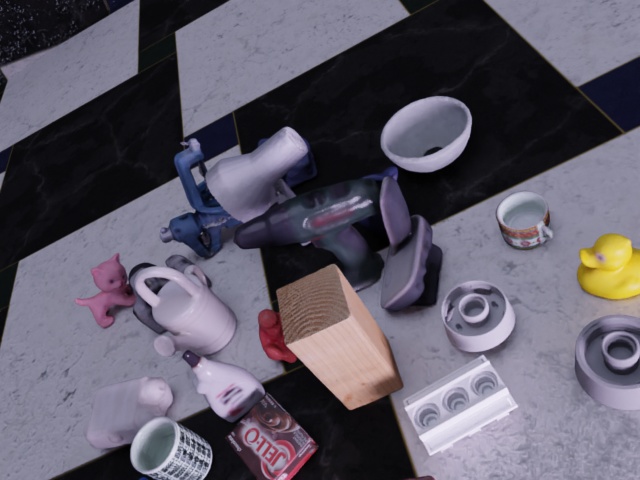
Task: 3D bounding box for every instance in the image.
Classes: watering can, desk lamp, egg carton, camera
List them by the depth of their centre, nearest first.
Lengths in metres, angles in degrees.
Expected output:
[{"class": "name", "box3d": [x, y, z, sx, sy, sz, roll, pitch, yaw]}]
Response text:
[{"class": "egg carton", "box3d": [-0.319, 0.289, 0.952, 0.150, 0.070, 0.107, -17, 47, 17]}, {"class": "watering can", "box3d": [-0.230, 0.113, 0.959, 0.101, 0.195, 0.172, -29, 45, 6]}, {"class": "desk lamp", "box3d": [-0.067, -0.092, 1.023, 0.203, 0.214, 0.117, -26, 45, 8]}, {"class": "camera", "box3d": [-0.309, 0.080, 1.100, 0.143, 0.101, 0.136, -45, 45, -11]}]

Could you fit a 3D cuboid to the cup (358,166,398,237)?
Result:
[{"class": "cup", "box3d": [0.105, -0.061, 0.982, 0.091, 0.095, 0.118, 24, 68, 41]}]

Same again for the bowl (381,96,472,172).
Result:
[{"class": "bowl", "box3d": [0.199, -0.179, 1.042, 0.167, 0.075, 0.167, -16, 47, 18]}]

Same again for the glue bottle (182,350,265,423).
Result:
[{"class": "glue bottle", "box3d": [-0.152, 0.208, 0.848, 0.078, 0.174, 0.037, -42, 45, -8]}]

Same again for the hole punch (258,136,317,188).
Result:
[{"class": "hole punch", "box3d": [-0.067, -0.171, 1.178, 0.101, 0.091, 0.108, -25, 45, 10]}]

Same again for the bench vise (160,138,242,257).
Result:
[{"class": "bench vise", "box3d": [-0.227, -0.075, 1.098, 0.121, 0.220, 0.207, 27, 70, 42]}]

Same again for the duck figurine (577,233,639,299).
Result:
[{"class": "duck figurine", "box3d": [0.390, 0.025, 0.749, 0.104, 0.086, 0.077, -8, 50, 24]}]

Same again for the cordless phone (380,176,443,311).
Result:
[{"class": "cordless phone", "box3d": [0.113, 0.007, 0.855, 0.094, 0.186, 0.147, -8, 50, 25]}]

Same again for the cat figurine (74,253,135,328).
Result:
[{"class": "cat figurine", "box3d": [-0.429, 0.094, 1.146, 0.128, 0.118, 0.067, -43, 45, -8]}]

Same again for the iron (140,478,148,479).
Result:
[{"class": "iron", "box3d": [-0.222, 0.410, 0.741, 0.257, 0.142, 0.119, 24, 68, 41]}]

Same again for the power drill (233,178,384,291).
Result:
[{"class": "power drill", "box3d": [0.008, 0.003, 0.902, 0.229, 0.209, 0.075, -29, 45, 6]}]

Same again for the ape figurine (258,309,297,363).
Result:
[{"class": "ape figurine", "box3d": [-0.070, 0.144, 0.913, 0.078, 0.092, 0.075, -44, 45, -10]}]
